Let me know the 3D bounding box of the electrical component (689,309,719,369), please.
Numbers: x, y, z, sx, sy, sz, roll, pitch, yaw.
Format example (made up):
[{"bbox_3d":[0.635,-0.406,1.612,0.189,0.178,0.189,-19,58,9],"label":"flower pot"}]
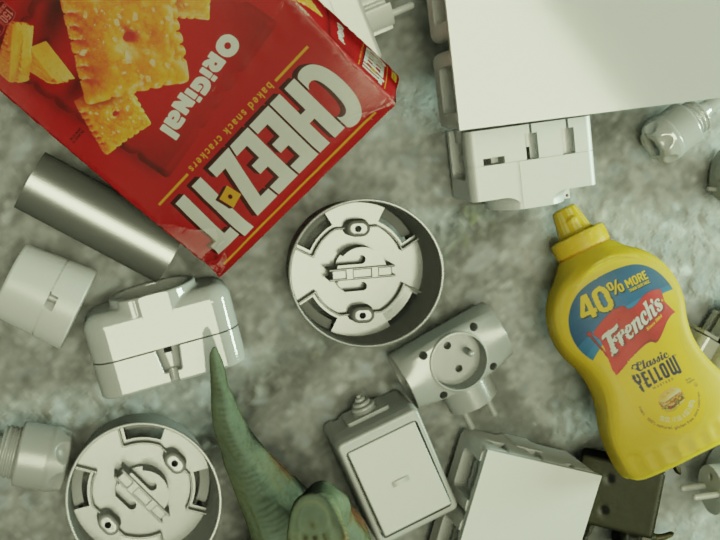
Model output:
[{"bbox_3d":[0.284,0.053,0.793,0.078,0.058,0.057,29,94,-15],"label":"electrical component"}]

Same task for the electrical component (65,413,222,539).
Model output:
[{"bbox_3d":[-0.143,0.146,0.710,0.099,0.064,0.099,-2,98,-12],"label":"electrical component"}]

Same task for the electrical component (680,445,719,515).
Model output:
[{"bbox_3d":[0.278,0.160,0.797,0.079,0.077,0.043,-5,99,-11],"label":"electrical component"}]

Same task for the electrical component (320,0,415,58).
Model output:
[{"bbox_3d":[-0.002,-0.168,0.703,0.077,0.047,0.065,-24,103,-7],"label":"electrical component"}]

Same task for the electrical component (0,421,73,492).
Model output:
[{"bbox_3d":[-0.221,0.119,0.700,0.062,0.043,0.043,12,95,-12],"label":"electrical component"}]

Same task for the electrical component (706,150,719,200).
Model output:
[{"bbox_3d":[0.294,-0.068,0.786,0.078,0.040,0.040,4,97,-13],"label":"electrical component"}]

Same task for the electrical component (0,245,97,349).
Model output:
[{"bbox_3d":[-0.201,0.016,0.684,0.047,0.055,0.055,25,92,-11],"label":"electrical component"}]

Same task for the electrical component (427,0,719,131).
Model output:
[{"bbox_3d":[0.141,-0.152,0.682,0.186,0.060,0.105,-8,98,-7],"label":"electrical component"}]

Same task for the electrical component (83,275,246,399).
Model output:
[{"bbox_3d":[-0.129,0.040,0.703,0.095,0.054,0.059,-15,101,-10],"label":"electrical component"}]

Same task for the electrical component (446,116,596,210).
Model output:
[{"bbox_3d":[0.111,-0.073,0.740,0.089,0.050,0.055,-9,100,-11],"label":"electrical component"}]

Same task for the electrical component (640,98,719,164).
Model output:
[{"bbox_3d":[0.233,-0.105,0.771,0.061,0.035,0.035,-35,104,-9],"label":"electrical component"}]

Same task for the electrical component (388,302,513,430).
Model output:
[{"bbox_3d":[0.071,0.075,0.756,0.077,0.044,0.079,-29,103,-7],"label":"electrical component"}]

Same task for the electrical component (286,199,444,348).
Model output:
[{"bbox_3d":[0.000,0.000,0.720,0.099,0.064,0.099,-2,98,-12],"label":"electrical component"}]

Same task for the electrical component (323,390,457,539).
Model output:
[{"bbox_3d":[0.019,0.131,0.745,0.062,0.061,0.096,-25,102,-8],"label":"electrical component"}]

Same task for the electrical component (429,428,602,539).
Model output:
[{"bbox_3d":[0.100,0.199,0.772,0.089,0.062,0.150,15,95,-14],"label":"electrical component"}]
